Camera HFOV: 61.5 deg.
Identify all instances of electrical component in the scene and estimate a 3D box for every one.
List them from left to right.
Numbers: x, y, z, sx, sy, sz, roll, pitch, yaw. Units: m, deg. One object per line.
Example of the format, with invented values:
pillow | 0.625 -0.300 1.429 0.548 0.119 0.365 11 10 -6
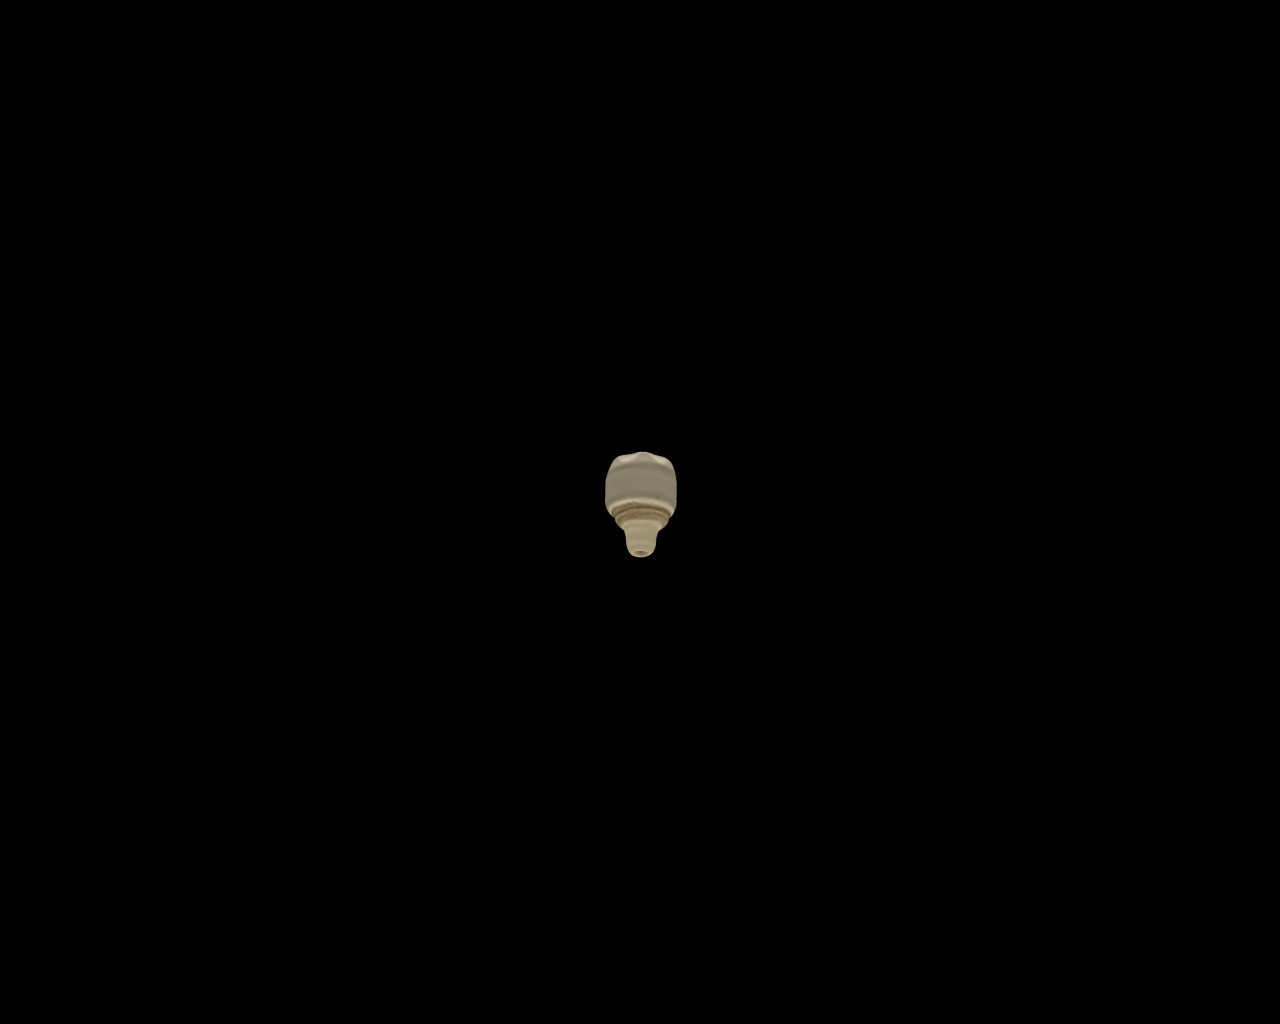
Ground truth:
electrical component | 0.001 -0.003 0.650 0.043 0.062 0.043 0 -23 0
